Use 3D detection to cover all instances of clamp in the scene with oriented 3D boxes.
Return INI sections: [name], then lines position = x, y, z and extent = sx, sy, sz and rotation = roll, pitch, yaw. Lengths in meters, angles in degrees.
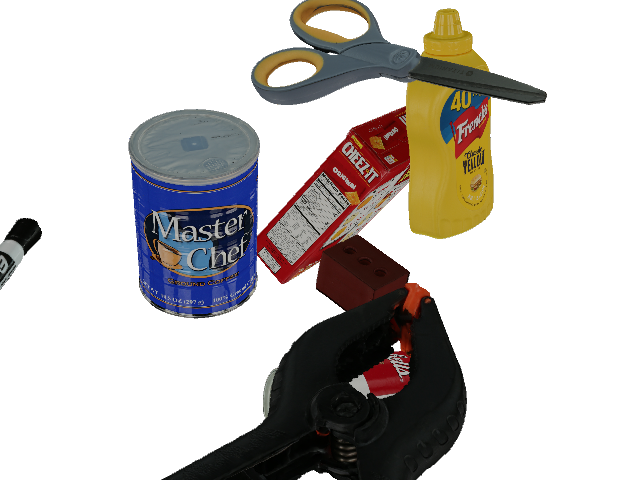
[clamp]
position = 0.016, 0.083, 0.411
extent = 0.120, 0.039, 0.171
rotation = 28, 50, 20

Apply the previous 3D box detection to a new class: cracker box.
[cracker box]
position = 0.033, -0.058, 1.257
extent = 0.214, 0.072, 0.163
rotation = -47, -9, 35

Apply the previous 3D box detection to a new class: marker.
[marker]
position = -0.204, 0.024, 0.657
extent = 0.020, 0.020, 0.121
rotation = 0, 36, 17

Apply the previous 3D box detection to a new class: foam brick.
[foam brick]
position = 0.042, 0.040, 1.067
extent = 0.052, 0.051, 0.078
rotation = -26, 48, -36

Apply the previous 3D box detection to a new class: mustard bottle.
[mustard bottle]
position = 0.113, -0.104, 0.927
extent = 0.058, 0.192, 0.096
rotation = 16, 32, 39

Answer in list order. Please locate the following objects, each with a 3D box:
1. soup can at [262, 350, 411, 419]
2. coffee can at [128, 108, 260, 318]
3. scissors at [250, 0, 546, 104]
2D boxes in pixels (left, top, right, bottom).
[soup can]
position = 0.020, 0.113, 0.721
extent = 0.102, 0.068, 0.069
rotation = -4, 2, -27
[coffee can]
position = -0.102, -0.022, 0.877
extent = 0.103, 0.140, 0.103
rotation = 2, 37, -2
[scissors]
position = 0.030, -0.093, 0.619
extent = 0.202, 0.096, 0.016
rotation = 42, -11, 46
